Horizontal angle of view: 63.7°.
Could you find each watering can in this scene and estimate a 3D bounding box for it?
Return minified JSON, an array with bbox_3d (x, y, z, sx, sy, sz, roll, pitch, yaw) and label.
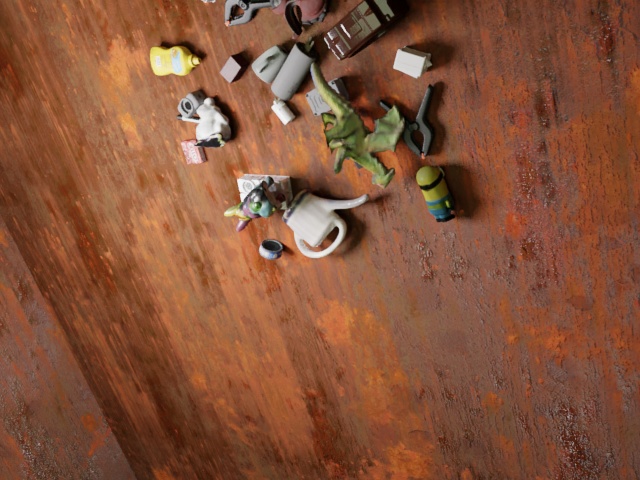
[{"bbox_3d":[0.005,-0.087,1.732,0.225,0.106,0.341,40,124,5],"label":"watering can"}]

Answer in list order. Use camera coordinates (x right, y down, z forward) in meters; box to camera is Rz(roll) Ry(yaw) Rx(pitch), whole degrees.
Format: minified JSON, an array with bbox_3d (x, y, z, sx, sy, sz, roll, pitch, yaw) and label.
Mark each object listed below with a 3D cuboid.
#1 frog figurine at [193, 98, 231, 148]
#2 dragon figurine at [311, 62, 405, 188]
[{"bbox_3d":[-0.377,-0.407,1.797,0.136,0.122,0.162,-22,67,43],"label":"frog figurine"},{"bbox_3d":[0.126,-0.334,1.507,0.242,0.124,0.404,-10,111,10],"label":"dragon figurine"}]
